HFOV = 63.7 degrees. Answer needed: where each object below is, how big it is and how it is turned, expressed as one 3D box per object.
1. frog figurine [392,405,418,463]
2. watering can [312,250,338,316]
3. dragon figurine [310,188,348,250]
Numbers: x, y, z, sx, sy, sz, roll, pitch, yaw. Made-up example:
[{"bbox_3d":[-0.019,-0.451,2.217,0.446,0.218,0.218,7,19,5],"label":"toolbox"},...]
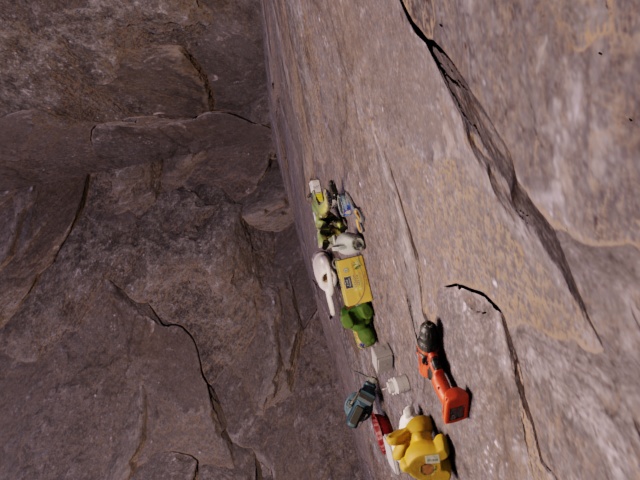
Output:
[{"bbox_3d":[0.259,0.577,1.511,0.140,0.122,0.157,-70,-41,-68],"label":"frog figurine"},{"bbox_3d":[0.031,0.199,2.571,0.229,0.104,0.339,-111,12,-50],"label":"watering can"},{"bbox_3d":[0.006,-0.103,2.049,0.247,0.123,0.400,-126,21,-44],"label":"dragon figurine"}]
